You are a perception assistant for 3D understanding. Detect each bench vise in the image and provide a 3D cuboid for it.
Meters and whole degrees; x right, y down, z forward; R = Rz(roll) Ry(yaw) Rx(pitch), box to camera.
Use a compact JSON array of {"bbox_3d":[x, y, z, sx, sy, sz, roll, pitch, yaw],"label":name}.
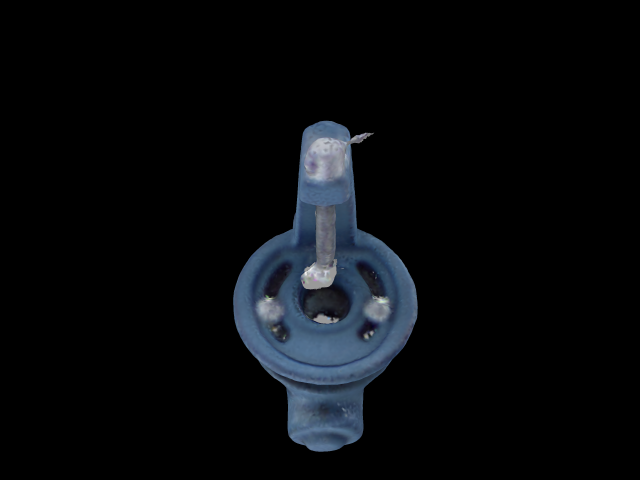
[{"bbox_3d":[-0.008,0.004,0.397,0.122,0.220,0.207,-11,39,-14],"label":"bench vise"}]
